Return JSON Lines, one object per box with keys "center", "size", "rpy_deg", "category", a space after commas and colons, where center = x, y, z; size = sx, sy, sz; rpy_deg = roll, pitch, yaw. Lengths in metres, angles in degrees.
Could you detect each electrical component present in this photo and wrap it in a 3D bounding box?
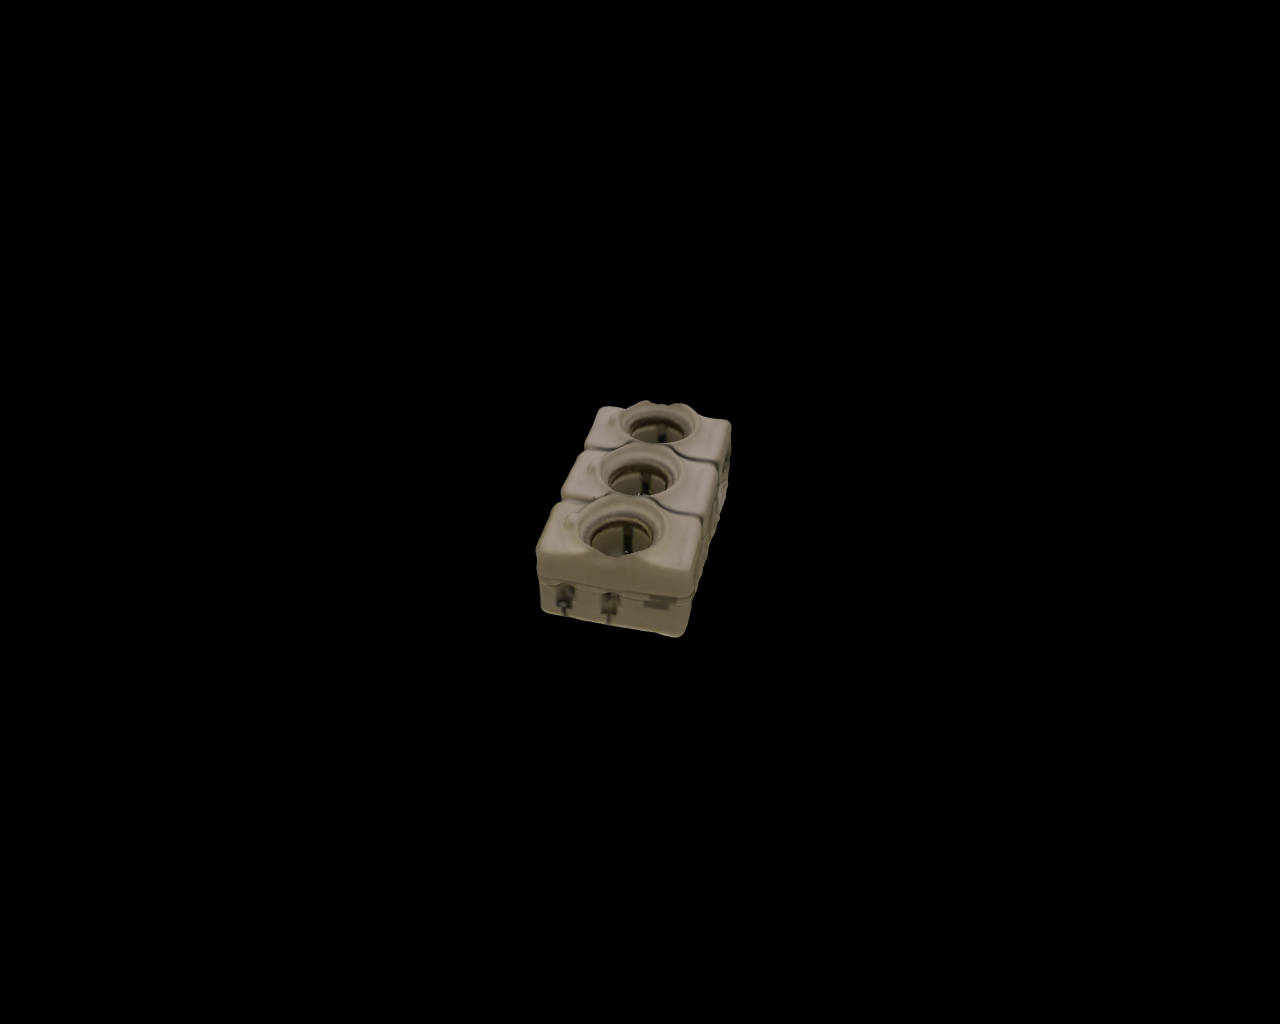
{"center": [0.001, -0.003, 0.650], "size": [0.089, 0.061, 0.150], "rpy_deg": [8, 40, 10], "category": "electrical component"}
